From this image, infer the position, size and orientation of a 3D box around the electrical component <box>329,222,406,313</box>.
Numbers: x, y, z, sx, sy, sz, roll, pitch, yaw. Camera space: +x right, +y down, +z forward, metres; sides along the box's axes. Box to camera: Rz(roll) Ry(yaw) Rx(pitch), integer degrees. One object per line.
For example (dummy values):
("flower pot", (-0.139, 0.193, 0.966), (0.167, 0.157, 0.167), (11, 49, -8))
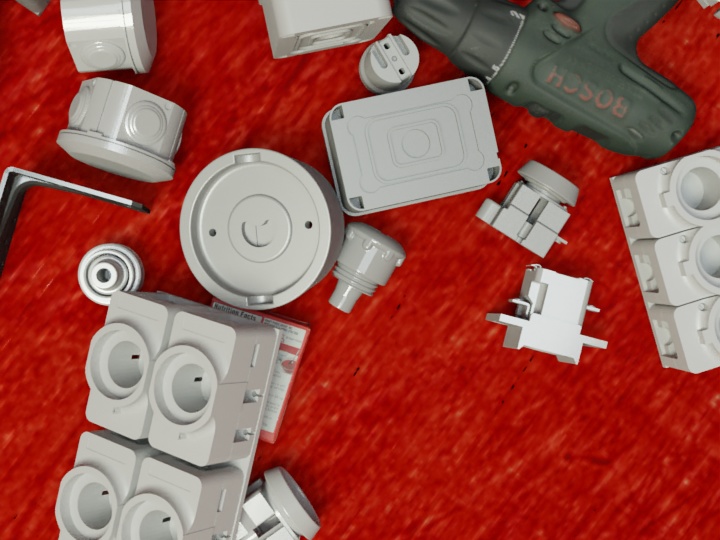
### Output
("electrical component", (0.000, 0.000, 0.765), (0.048, 0.048, 0.062), (29, 94, -6))

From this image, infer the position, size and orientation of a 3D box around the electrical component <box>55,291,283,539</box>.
("electrical component", (-0.130, 0.116, 0.710), (0.105, 0.060, 0.186), (15, 95, 28))

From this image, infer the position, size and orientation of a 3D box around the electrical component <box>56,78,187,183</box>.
("electrical component", (-0.160, -0.093, 0.728), (0.080, 0.080, 0.051), (17, 84, -6))

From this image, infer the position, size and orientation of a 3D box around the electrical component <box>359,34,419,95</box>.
("electrical component", (0.021, -0.146, 0.764), (0.040, 0.046, 0.040), (0, 91, -6))

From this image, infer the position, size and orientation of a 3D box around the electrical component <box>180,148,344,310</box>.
("electrical component", (-0.063, -0.029, 0.744), (0.108, 0.060, 0.108), (1, 95, 16))

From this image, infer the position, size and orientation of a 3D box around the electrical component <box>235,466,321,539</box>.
("electrical component", (-0.065, 0.175, 0.753), (0.057, 0.058, 0.078), (-35, 94, -2))

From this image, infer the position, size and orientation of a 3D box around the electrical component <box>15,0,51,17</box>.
("electrical component", (-0.217, -0.264, 0.728), (0.089, 0.062, 0.150), (34, 87, -6))

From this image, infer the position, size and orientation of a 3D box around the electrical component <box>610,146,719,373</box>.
("electrical component", (0.253, -0.010, 0.784), (0.089, 0.062, 0.150), (-17, 93, -6))

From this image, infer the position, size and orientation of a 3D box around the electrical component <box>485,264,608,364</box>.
("electrical component", (0.138, 0.032, 0.782), (0.081, 0.042, 0.063), (15, 86, -7))

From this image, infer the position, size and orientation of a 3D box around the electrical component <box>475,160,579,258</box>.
("electrical component", (0.126, -0.045, 0.778), (0.066, 0.048, 0.055), (32, 95, -6))

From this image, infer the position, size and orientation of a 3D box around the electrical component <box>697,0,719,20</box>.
("electrical component", (0.247, -0.199, 0.719), (0.066, 0.048, 0.055), (-41, 92, -2))

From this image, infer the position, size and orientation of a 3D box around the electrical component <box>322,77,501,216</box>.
("electrical component", (0.035, -0.086, 0.761), (0.113, 0.057, 0.078), (-13, 92, -6))

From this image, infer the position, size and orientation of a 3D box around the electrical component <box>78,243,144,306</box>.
("electrical component", (-0.171, 0.003, 0.736), (0.043, 0.062, 0.043), (0, 91, -6))

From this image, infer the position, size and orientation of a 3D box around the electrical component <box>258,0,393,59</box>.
("electrical component", (-0.026, -0.184, 0.725), (0.078, 0.113, 0.057), (-12, 95, -6))

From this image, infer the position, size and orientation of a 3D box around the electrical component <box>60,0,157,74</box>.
("electrical component", (-0.168, -0.172, 0.727), (0.051, 0.080, 0.080), (-5, 91, -1))
